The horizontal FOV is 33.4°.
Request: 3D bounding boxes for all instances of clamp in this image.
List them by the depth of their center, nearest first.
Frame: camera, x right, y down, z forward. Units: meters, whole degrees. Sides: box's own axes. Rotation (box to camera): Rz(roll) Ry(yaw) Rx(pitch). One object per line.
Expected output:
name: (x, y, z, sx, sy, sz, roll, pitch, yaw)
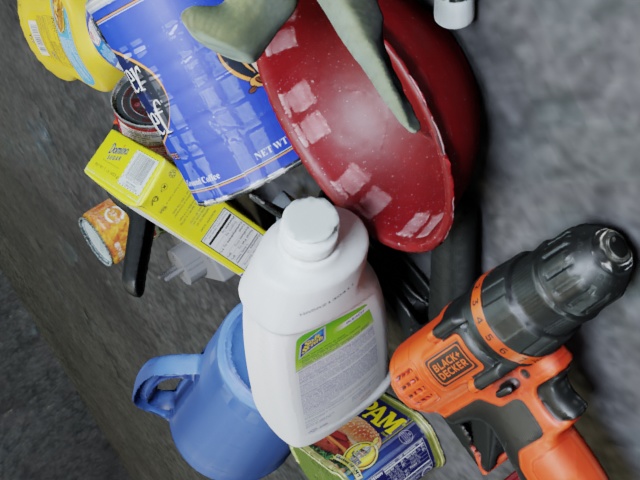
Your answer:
clamp: (0.071, 0.052, 0.681, 0.165, 0.036, 0.210, 21, 136, 60)
clamp: (-0.133, -0.041, 0.939, 0.039, 0.120, 0.171, 87, 164, -65)

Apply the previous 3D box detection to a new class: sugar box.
sugar box: (-0.087, -0.014, 0.819, 0.176, 0.048, 0.093, 33, 178, -40)

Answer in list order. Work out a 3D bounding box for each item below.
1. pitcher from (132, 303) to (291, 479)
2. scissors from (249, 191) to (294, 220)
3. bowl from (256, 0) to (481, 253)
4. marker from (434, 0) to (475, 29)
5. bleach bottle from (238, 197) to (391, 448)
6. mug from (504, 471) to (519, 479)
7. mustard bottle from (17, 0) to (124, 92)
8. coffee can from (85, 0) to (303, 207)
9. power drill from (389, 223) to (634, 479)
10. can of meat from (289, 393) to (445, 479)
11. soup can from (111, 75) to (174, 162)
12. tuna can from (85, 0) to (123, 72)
pitcher: (-0.068, 0.132, 0.960, 0.145, 0.149, 0.243, 53, 156, 10)
scissors: (-0.005, 0.001, 0.699, 0.096, 0.016, 0.202, 46, -176, -3)
bowl: (0.033, -0.075, 0.556, 0.162, 0.055, 0.162, 46, 156, 26)
marker: (0.058, -0.144, 0.454, 0.020, 0.020, 0.121, 42, 155, 34)
bleach bottle: (0.001, 0.045, 0.650, 0.068, 0.102, 0.251, 47, 161, 22)
mug: (0.142, 0.195, 0.670, 0.117, 0.081, 0.093, 25, 142, 54)
mustard bottle: (-0.196, -0.175, 0.905, 0.192, 0.058, 0.096, 25, 137, 54)
coffee can: (-0.064, -0.106, 0.657, 0.140, 0.102, 0.103, 62, 158, -15)
power drill: (0.137, 0.095, 0.550, 0.188, 0.057, 0.185, 53, 144, 6)
can of meat: (0.036, 0.171, 0.865, 0.102, 0.083, 0.057, 24, 142, 55)
soup can: (-0.129, -0.084, 0.878, 0.069, 0.068, 0.102, 44, 156, 29)
tuna can: (-0.115, -0.154, 0.722, 0.086, 0.086, 0.034, 57, 161, -2)
